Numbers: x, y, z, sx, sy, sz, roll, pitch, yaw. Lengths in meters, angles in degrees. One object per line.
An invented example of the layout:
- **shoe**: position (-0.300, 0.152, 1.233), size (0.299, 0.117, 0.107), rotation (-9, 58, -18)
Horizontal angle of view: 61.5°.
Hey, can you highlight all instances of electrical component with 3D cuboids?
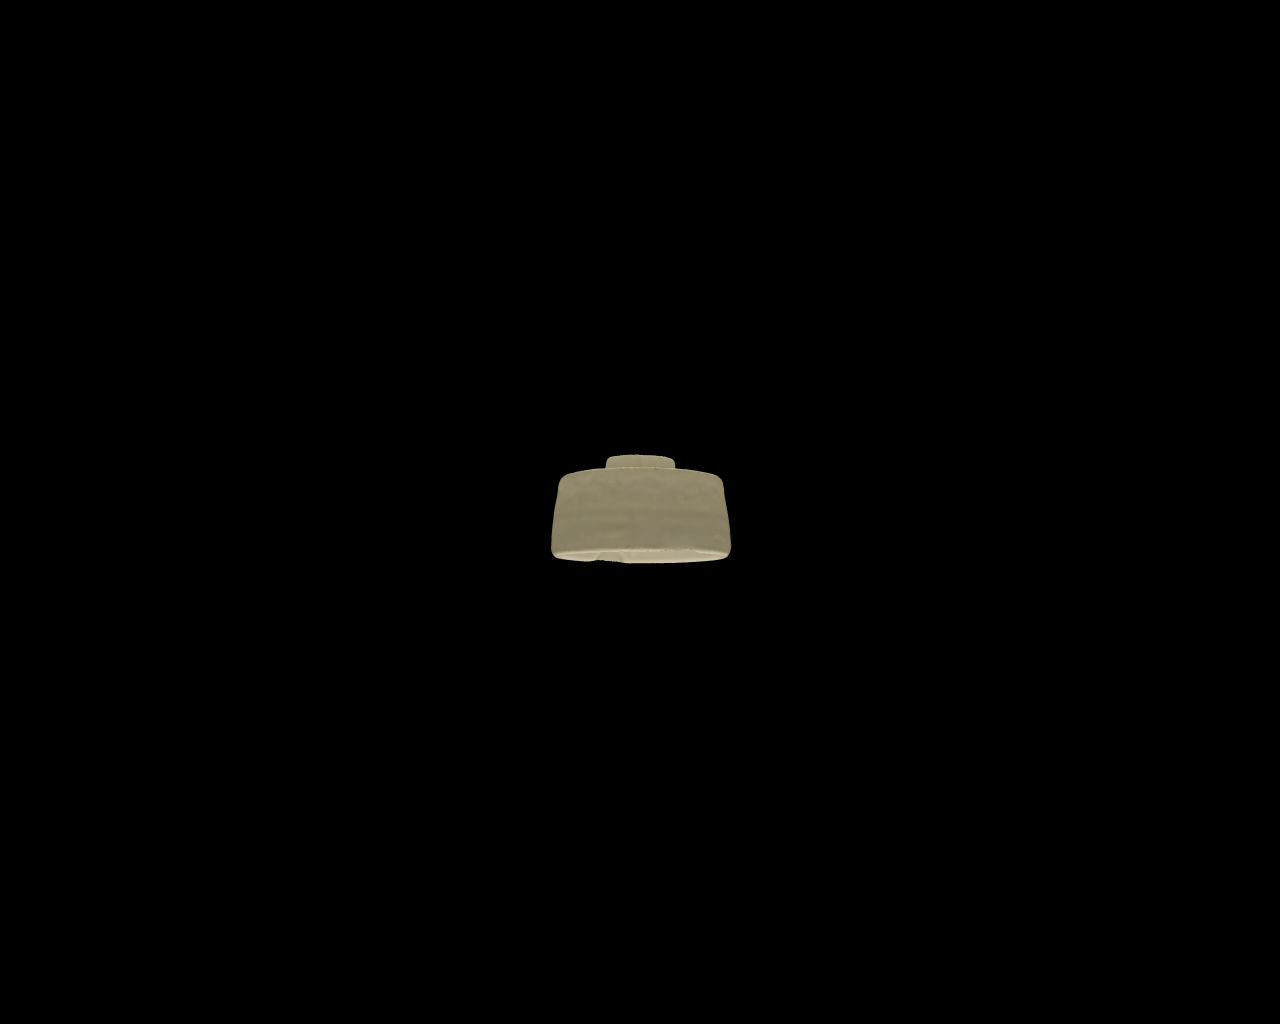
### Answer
- **electrical component**: position (0.001, -0.003, 0.650), size (0.108, 0.060, 0.108), rotation (0, -7, 0)
